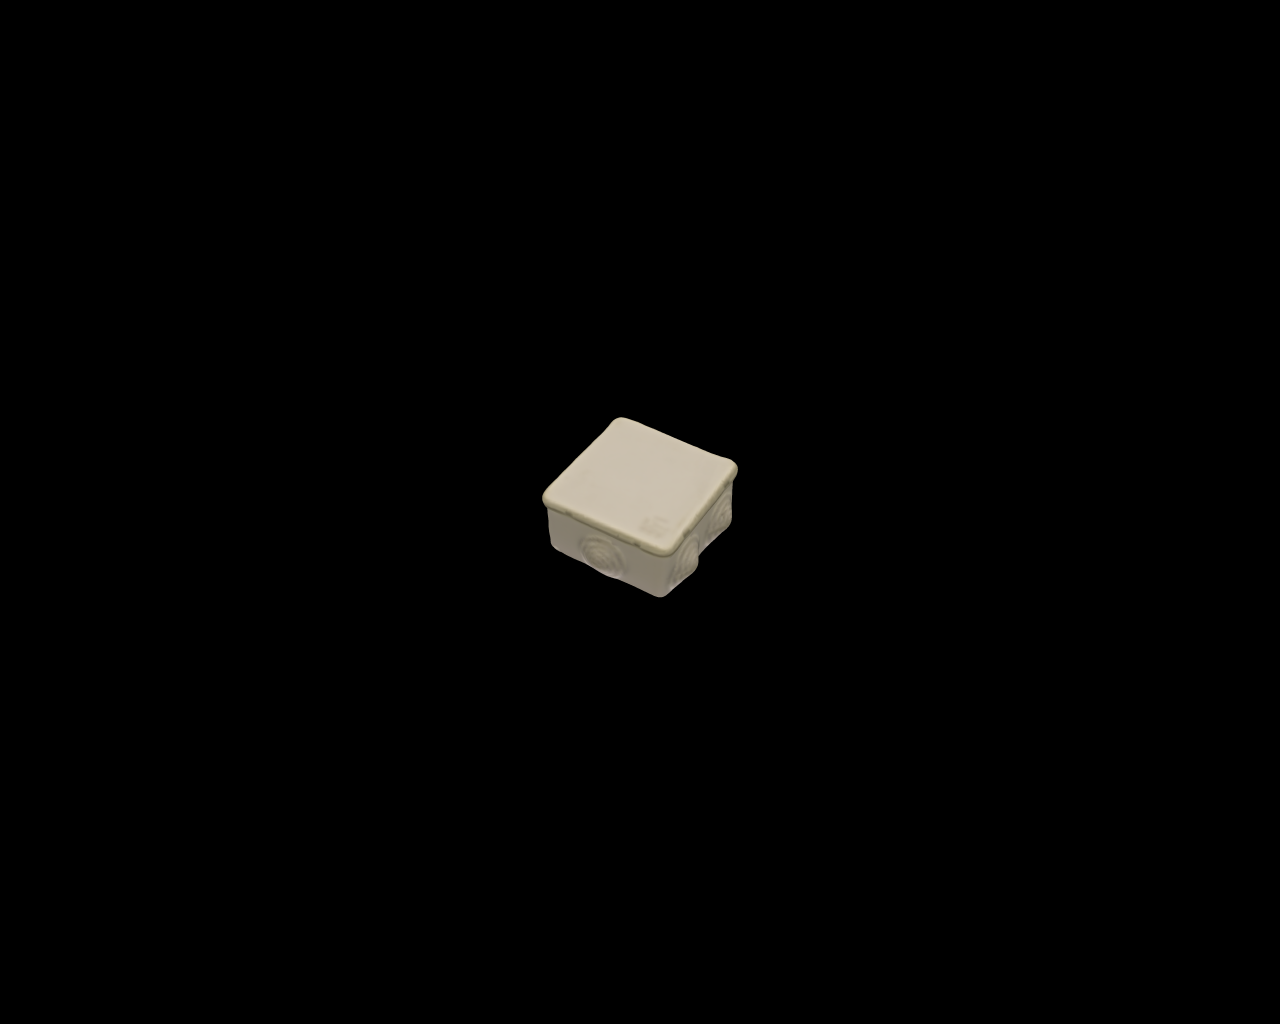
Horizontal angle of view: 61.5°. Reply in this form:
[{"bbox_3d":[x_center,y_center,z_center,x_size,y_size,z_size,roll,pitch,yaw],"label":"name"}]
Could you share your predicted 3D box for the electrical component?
[{"bbox_3d":[0.001,-0.003,0.650,0.100,0.048,0.100,24,50,22],"label":"electrical component"}]
